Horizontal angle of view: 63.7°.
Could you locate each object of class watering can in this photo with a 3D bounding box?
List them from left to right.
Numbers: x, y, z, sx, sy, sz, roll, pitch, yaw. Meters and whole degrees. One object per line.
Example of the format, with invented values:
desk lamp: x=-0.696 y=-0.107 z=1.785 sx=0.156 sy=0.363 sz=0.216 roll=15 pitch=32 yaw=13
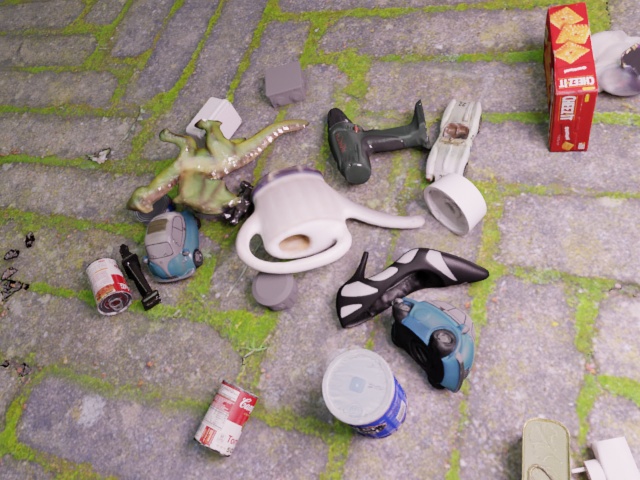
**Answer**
watering can: x=0.003 y=-0.050 z=0.984 sx=0.348 sy=0.101 sz=0.229 roll=-16 pitch=53 yaw=-9

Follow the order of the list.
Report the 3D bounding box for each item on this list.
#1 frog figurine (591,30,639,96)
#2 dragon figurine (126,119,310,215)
frog figurine: x=0.564 y=-0.337 z=0.983 sx=0.137 sy=0.121 sz=0.161 roll=-46 pitch=22 yaw=-1
dragon figurine: x=-0.209 y=-0.141 z=1.073 sx=0.410 sy=0.119 sz=0.248 roll=-13 pitch=53 yaw=2
